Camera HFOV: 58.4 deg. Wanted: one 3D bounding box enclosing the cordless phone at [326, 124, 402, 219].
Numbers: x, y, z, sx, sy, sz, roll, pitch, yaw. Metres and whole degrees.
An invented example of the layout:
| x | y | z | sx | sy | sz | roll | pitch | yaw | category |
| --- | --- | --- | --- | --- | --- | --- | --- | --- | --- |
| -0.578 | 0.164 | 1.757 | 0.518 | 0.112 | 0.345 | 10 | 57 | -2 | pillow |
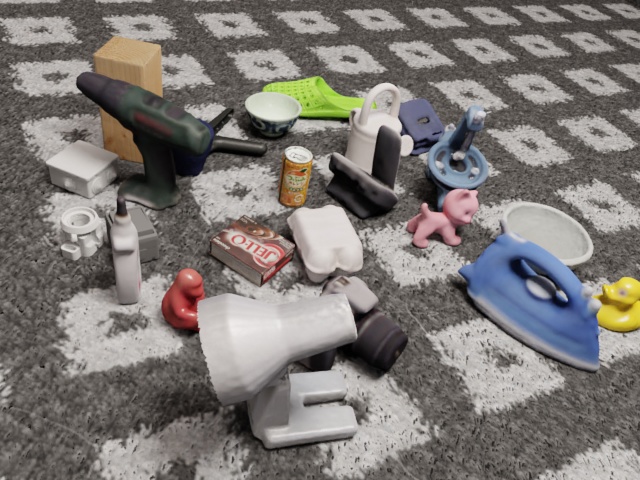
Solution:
| x | y | z | sx | sy | sz | roll | pitch | yaw | category |
| --- | --- | --- | --- | --- | --- | --- | --- | --- | --- |
| 0.090 | -0.149 | 1.069 | 0.147 | 0.185 | 0.094 | 36 | 47 | 26 | cordless phone |

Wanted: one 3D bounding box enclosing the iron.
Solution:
| x | y | z | sx | sy | sz | roll | pitch | yaw | category |
| --- | --- | --- | --- | --- | --- | --- | --- | --- | --- |
| 0.356 | 0.081 | 0.909 | 0.119 | 0.141 | 0.257 | -27 | 54 | -36 | iron |

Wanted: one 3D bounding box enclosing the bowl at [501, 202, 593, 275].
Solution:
| x | y | z | sx | sy | sz | roll | pitch | yaw | category |
| --- | --- | --- | --- | --- | --- | --- | --- | --- | --- |
| 0.402 | 0.010 | 1.051 | 0.167 | 0.075 | 0.167 | 7 | 41 | -6 | bowl |

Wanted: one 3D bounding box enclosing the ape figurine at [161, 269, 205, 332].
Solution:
| x | y | z | sx | sy | sz | roll | pitch | yaw | category |
| --- | --- | --- | --- | --- | --- | --- | --- | --- | --- |
| -0.188 | 0.080 | 0.818 | 0.076 | 0.092 | 0.078 | 16 | 41 | 5 | ape figurine |

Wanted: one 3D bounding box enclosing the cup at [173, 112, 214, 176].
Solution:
| x | y | z | sx | sy | sz | roll | pitch | yaw | category |
| --- | --- | --- | --- | --- | --- | --- | --- | --- | --- |
| -0.250 | -0.179 | 1.091 | 0.092 | 0.095 | 0.117 | -2 | 43 | -16 | cup |

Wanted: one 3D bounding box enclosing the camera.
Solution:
| x | y | z | sx | sy | sz | roll | pitch | yaw | category |
| --- | --- | --- | --- | --- | --- | --- | --- | --- | --- |
| 0.048 | 0.126 | 0.816 | 0.136 | 0.101 | 0.143 | 35 | 46 | 24 | camera |

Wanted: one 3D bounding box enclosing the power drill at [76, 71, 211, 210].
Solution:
| x | y | z | sx | sy | sz | roll | pitch | yaw | category |
| --- | --- | --- | --- | --- | --- | --- | --- | --- | --- |
| -0.299 | -0.162 | 0.974 | 0.229 | 0.208 | 0.076 | 17 | 41 | 6 | power drill |

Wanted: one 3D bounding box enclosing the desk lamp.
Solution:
| x | y | z | sx | sy | sz | roll | pitch | yaw | category |
| --- | --- | --- | --- | --- | --- | --- | --- | --- | --- |
| -0.044 | 0.148 | 0.684 | 0.203 | 0.213 | 0.117 | -3 | 43 | -16 | desk lamp |

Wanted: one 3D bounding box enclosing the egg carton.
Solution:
| x | y | z | sx | sy | sz | roll | pitch | yaw | category |
| --- | --- | --- | --- | --- | --- | --- | --- | --- | --- |
| 0.009 | 0.003 | 0.968 | 0.107 | 0.069 | 0.150 | -7 | 45 | -20 | egg carton |

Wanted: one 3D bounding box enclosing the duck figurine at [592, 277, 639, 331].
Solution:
| x | y | z | sx | sy | sz | roll | pitch | yaw | category |
| --- | --- | --- | --- | --- | --- | --- | --- | --- | --- |
| 0.512 | 0.101 | 0.966 | 0.104 | 0.086 | 0.077 | 9 | 41 | -3 | duck figurine |

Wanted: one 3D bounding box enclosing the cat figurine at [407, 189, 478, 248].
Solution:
| x | y | z | sx | sy | sz | roll | pitch | yaw | category |
| --- | --- | --- | --- | --- | --- | --- | --- | --- | --- |
| 0.233 | -0.051 | 1.045 | 0.128 | 0.118 | 0.067 | -5 | 44 | -18 | cat figurine |

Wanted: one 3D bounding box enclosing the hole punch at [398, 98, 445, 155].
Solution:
| x | y | z | sx | sy | sz | roll | pitch | yaw | category |
| --- | --- | --- | --- | --- | --- | --- | --- | --- | --- |
| 0.226 | -0.258 | 1.295 | 0.109 | 0.091 | 0.100 | -23 | 52 | -33 | hole punch |

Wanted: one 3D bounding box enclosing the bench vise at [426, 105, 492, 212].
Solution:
| x | y | z | sx | sy | sz | roll | pitch | yaw | category |
| --- | --- | --- | --- | --- | --- | --- | --- | --- | --- |
| 0.261 | -0.184 | 1.123 | 0.122 | 0.220 | 0.207 | -3 | 43 | -16 | bench vise |

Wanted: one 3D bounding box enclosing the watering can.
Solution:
| x | y | z | sx | sy | sz | roll | pitch | yaw | category |
| --- | --- | --- | --- | --- | --- | --- | --- | --- | --- |
| 0.119 | -0.219 | 1.148 | 0.172 | 0.194 | 0.101 | 31 | 45 | 20 | watering can |

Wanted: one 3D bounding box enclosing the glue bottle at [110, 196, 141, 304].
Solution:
| x | y | z | sx | sy | sz | roll | pitch | yaw | category |
| --- | --- | --- | --- | --- | --- | --- | --- | --- | --- |
| -0.277 | 0.009 | 0.815 | 0.037 | 0.173 | 0.078 | -4 | 44 | -17 | glue bottle |
